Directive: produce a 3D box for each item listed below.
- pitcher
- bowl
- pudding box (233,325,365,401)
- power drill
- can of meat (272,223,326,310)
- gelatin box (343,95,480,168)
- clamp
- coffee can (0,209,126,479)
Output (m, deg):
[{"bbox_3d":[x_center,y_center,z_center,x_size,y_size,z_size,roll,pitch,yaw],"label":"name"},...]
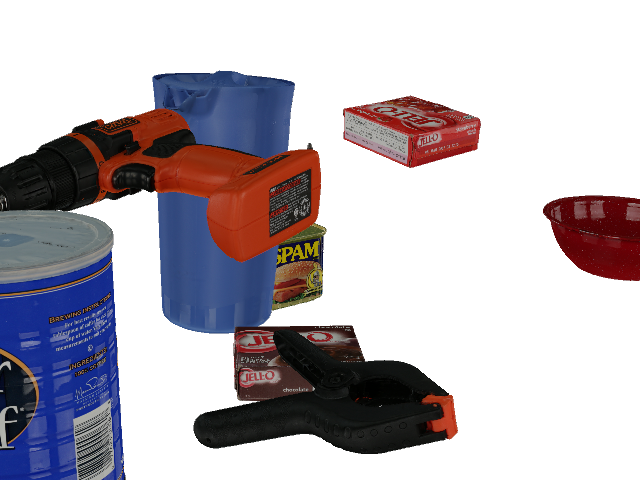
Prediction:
[{"bbox_3d":[-0.091,-0.042,1.034,0.149,0.243,0.145,-1,15,-18],"label":"pitcher"},{"bbox_3d":[0.304,0.000,1.075,0.162,0.055,0.162,2,17,-1],"label":"bowl"},{"bbox_3d":[-0.020,0.107,0.947,0.113,0.039,0.090,2,18,-7],"label":"pudding box"},{"bbox_3d":[-0.109,-0.040,0.735,0.188,0.057,0.184,17,30,30],"label":"power drill"},{"bbox_3d":[-0.044,0.029,1.239,0.101,0.084,0.058,-11,20,-35],"label":"can of meat"},{"bbox_3d":[0.073,-0.090,0.864,0.073,0.030,0.089,-16,28,-32],"label":"gelatin box"},{"bbox_3d":[0.003,0.110,0.701,0.172,0.039,0.120,7,39,39],"label":"clamp"},{"bbox_3d":[-0.153,0.065,0.541,0.103,0.140,0.103,0,17,0],"label":"coffee can"}]
